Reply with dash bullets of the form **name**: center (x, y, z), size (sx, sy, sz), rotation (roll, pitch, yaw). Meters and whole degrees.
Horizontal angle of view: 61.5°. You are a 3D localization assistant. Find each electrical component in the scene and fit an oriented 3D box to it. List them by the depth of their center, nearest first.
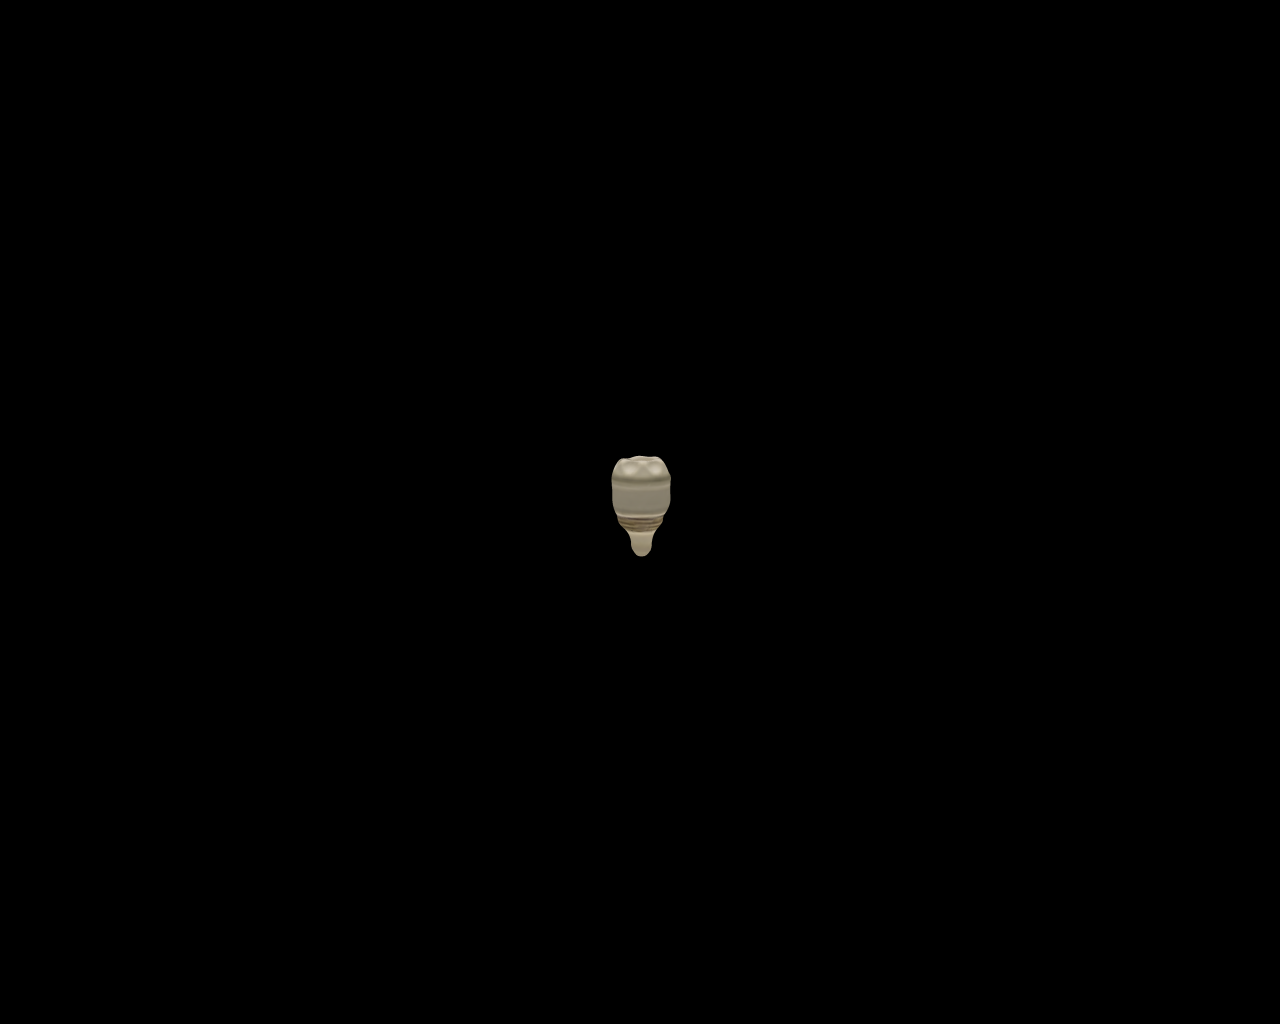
- **electrical component**: center (0.001, -0.003, 0.650), size (0.035, 0.061, 0.035), rotation (0, 12, 0)
